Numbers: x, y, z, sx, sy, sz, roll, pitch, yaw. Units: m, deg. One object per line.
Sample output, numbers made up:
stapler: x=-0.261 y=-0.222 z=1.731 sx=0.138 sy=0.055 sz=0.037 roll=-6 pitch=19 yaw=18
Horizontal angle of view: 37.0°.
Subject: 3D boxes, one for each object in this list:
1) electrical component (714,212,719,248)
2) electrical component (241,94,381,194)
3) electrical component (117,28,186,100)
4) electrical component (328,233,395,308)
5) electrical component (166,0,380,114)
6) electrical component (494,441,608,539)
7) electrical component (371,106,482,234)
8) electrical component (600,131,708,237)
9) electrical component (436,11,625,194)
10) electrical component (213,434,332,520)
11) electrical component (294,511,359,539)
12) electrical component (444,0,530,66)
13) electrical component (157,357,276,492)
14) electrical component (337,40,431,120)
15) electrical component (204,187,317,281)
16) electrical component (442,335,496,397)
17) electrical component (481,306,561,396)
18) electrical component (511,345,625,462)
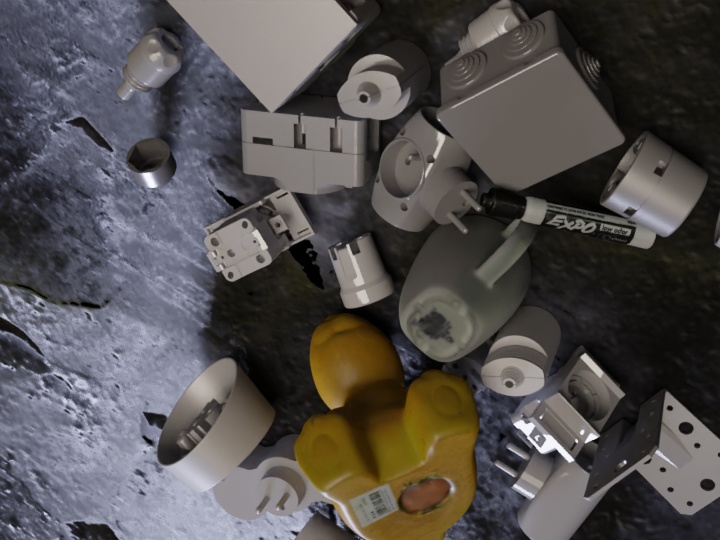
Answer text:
electrical component: x=0.257 y=-0.033 z=0.672 sx=0.057 sy=0.058 sz=0.078 roll=15 pitch=116 yaw=11
electrical component: x=-0.034 y=-0.089 z=0.758 sx=0.089 sy=0.050 sz=0.055 roll=8 pitch=116 yaw=15
electrical component: x=-0.157 y=-0.147 z=0.789 sx=0.061 sy=0.035 sz=0.035 roll=-38 pitch=96 yaw=32
electrical component: x=0.000 y=0.000 z=0.793 sx=0.040 sy=0.040 sz=0.046 roll=-16 pitch=100 yaw=26
electrical component: x=-0.071 y=-0.195 z=0.720 sx=0.150 sy=0.061 sz=0.089 roll=47 pitch=120 yaw=-4
electrical component: x=0.140 y=0.158 z=0.806 sx=0.079 sy=0.043 sz=0.077 roll=31 pitch=119 yaw=5
electrical component: x=0.053 y=-0.058 z=0.733 sx=0.079 sy=0.044 sz=0.077 roll=49 pitch=125 yaw=32
electrical component: x=0.189 y=-0.054 z=0.690 sx=0.047 sy=0.055 sz=0.055 roll=31 pitch=119 yaw=1
electrical component: x=0.107 y=-0.105 z=0.682 sx=0.100 sy=0.048 sz=0.100 roll=-24 pitch=133 yaw=28
electrical component: x=-0.060 y=0.173 z=0.869 sx=0.138 sy=0.073 sz=0.052 roll=-16 pitch=106 yaw=25
electrical component: x=-0.033 y=0.235 z=0.898 sx=0.047 sy=0.055 sz=0.055 roll=37 pitch=120 yaw=6
electrical component: x=0.082 y=-0.147 z=0.700 sx=0.061 sy=0.035 sz=0.035 roll=-33 pitch=98 yaw=31
electrical component: x=-0.117 y=0.125 z=0.859 sx=0.099 sy=0.099 sz=0.064 roll=-37 pitch=102 yaw=29
electrical component: x=0.015 y=-0.122 z=0.709 sx=0.043 sy=0.081 sz=0.043 roll=8 pitch=114 yaw=17
electrical component: x=-0.079 y=-0.025 z=0.797 sx=0.081 sy=0.063 sz=0.042 roll=-25 pitch=104 yaw=26
electrical component: x=0.081 y=0.069 z=0.787 sx=0.040 sy=0.046 sz=0.040 roll=7 pitch=113 yaw=17
electrical component: x=0.113 y=0.061 z=0.752 sx=0.043 sy=0.081 sz=0.043 roll=8 pitch=115 yaw=17
electrical component: x=0.145 y=0.097 z=0.764 sx=0.042 sy=0.081 sz=0.064 roll=47 pitch=142 yaw=-3
